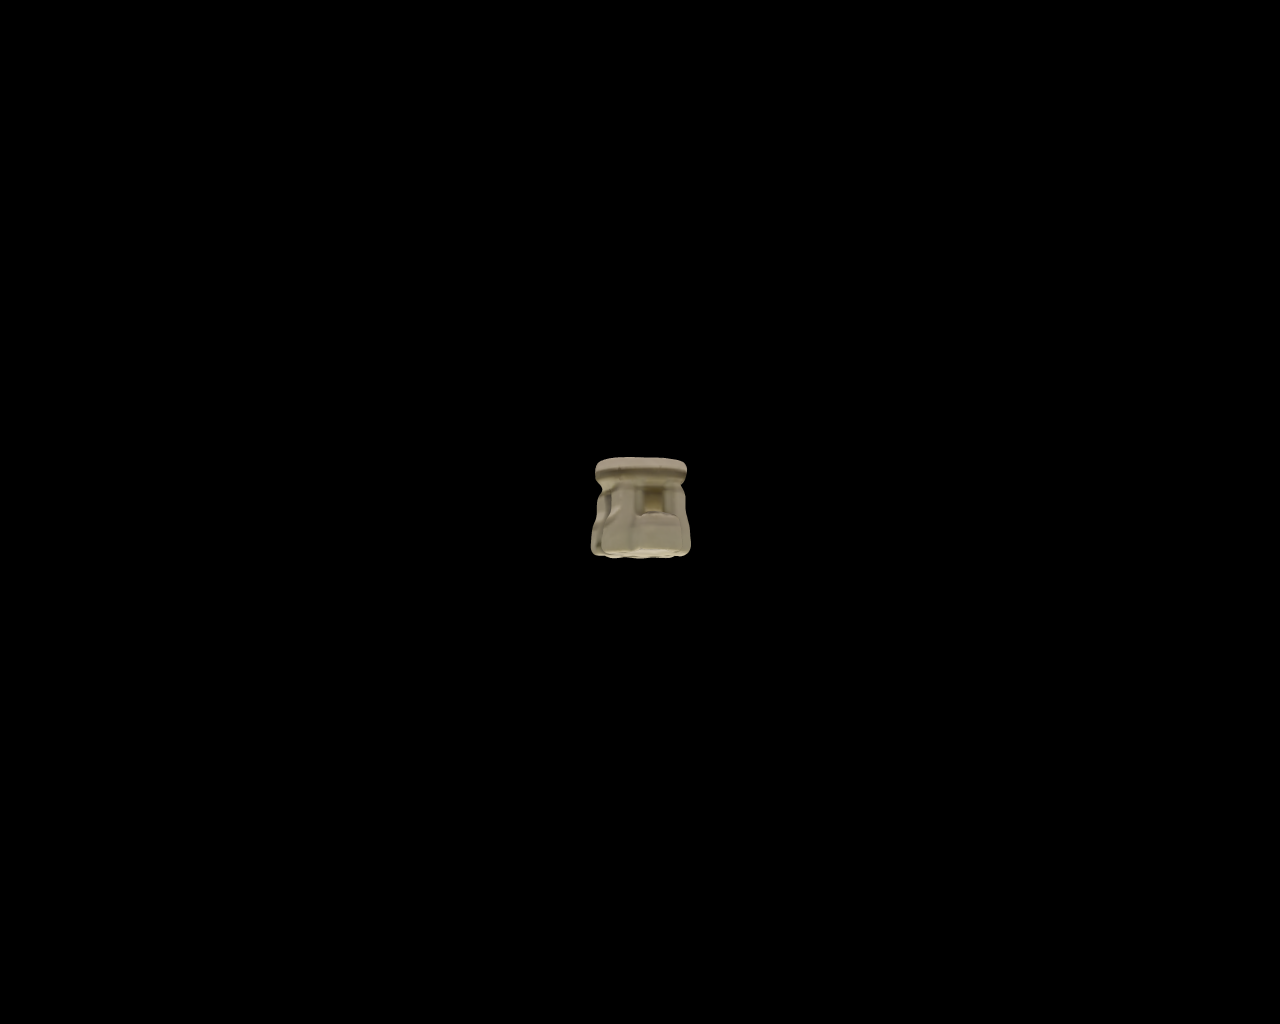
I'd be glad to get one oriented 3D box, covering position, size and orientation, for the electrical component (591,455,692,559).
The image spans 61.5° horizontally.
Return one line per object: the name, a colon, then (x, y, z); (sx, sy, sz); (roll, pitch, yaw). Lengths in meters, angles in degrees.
electrical component: (0.001, -0.003, 0.650); (0.058, 0.057, 0.078); (2, -7, -19)
